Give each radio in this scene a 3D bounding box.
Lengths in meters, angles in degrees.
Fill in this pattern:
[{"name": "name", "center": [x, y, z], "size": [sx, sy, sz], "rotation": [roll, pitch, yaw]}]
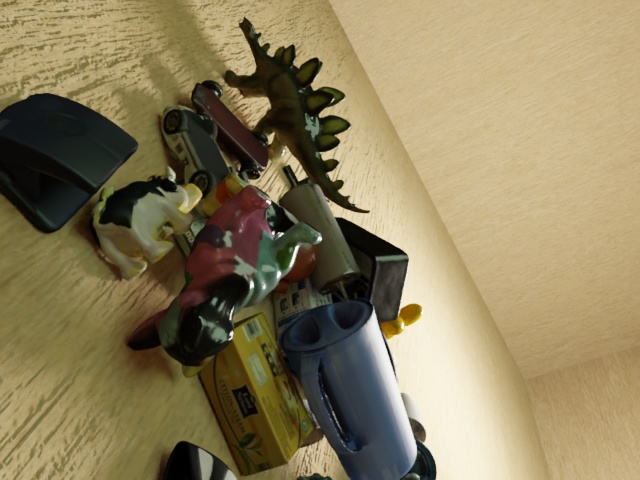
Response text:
[{"name": "radio", "center": [0.054, 0.048, 0.939], "size": [0.230, 0.073, 0.131], "rotation": [35, -57, 57]}]

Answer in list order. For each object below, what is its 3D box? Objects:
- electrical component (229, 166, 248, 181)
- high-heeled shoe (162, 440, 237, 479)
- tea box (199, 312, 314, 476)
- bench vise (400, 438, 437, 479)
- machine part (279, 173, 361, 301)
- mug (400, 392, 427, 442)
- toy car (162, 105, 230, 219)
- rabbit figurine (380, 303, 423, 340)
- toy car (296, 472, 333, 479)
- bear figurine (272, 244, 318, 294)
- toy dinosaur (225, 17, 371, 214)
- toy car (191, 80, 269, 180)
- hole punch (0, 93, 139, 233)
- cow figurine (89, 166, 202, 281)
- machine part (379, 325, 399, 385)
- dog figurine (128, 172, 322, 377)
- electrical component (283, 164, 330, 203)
[{"name": "electrical component", "center": [-0.130, -0.077, 0.910], "size": [0.063, 0.021, 0.094], "rotation": [16, 53, -63]}, {"name": "high-heeled shoe", "center": [-0.124, 0.286, 0.447], "size": [0.145, 0.086, 0.249], "rotation": [60, 17, -5]}, {"name": "tea box", "center": [-0.082, 0.186, 0.668], "size": [0.169, 0.068, 0.098], "rotation": [68, 21, 3]}, {"name": "bench vise", "center": [0.159, 0.411, 0.875], "size": [0.223, 0.129, 0.240], "rotation": [57, -12, -2]}, {"name": "machine part", "center": [-0.002, -0.003, 0.862], "size": [0.079, 0.079, 0.243], "rotation": [17, 44, -63]}, {"name": "mug", "center": [0.159, 0.349, 1.077], "size": [0.109, 0.081, 0.107], "rotation": [55, 12, -12]}, {"name": "toy car", "center": [-0.171, -0.115, 0.777], "size": [0.073, 0.056, 0.202], "rotation": [6, 50, -54]}, {"name": "rabbit figurine", "center": [0.130, 0.134, 1.101], "size": [0.122, 0.163, 0.173], "rotation": [-29, 122, -36]}, {"name": "toy car", "center": [0.026, 0.374, 0.677], "size": [0.109, 0.103, 0.162], "rotation": [33, 40, -57]}, {"name": "bear figurine", "center": [-0.102, 0.028, 0.772], "size": [0.196, 0.132, 0.120], "rotation": [-13, 115, -40]}, {"name": "toy dinosaur", "center": [-0.050, -0.237, 1.037], "size": [0.105, 0.199, 0.471], "rotation": [-3, 69, -65]}, {"name": "toy car", "center": [-0.156, -0.185, 0.922], "size": [0.202, 0.053, 0.089], "rotation": [42, 49, -46]}, {"name": "hole punch", "center": [-0.256, -0.088, 0.527], "size": [0.115, 0.092, 0.142], "rotation": [51, 28, -24]}, {"name": "cow figurine", "center": [-0.203, -0.037, 0.630], "size": [0.098, 0.068, 0.167], "rotation": [50, 26, -19]}, {"name": "machine part", "center": [0.064, 0.215, 0.970], "size": [0.201, 0.087, 0.201], "rotation": [63, 22, -7]}, {"name": "dog figurine", "center": [-0.116, 0.040, 0.600], "size": [0.108, 0.219, 0.192], "rotation": [39, -3, -28]}, {"name": "electrical component", "center": [-0.030, -0.115, 1.163], "size": [0.119, 0.048, 0.075], "rotation": [64, 20, -8]}]
